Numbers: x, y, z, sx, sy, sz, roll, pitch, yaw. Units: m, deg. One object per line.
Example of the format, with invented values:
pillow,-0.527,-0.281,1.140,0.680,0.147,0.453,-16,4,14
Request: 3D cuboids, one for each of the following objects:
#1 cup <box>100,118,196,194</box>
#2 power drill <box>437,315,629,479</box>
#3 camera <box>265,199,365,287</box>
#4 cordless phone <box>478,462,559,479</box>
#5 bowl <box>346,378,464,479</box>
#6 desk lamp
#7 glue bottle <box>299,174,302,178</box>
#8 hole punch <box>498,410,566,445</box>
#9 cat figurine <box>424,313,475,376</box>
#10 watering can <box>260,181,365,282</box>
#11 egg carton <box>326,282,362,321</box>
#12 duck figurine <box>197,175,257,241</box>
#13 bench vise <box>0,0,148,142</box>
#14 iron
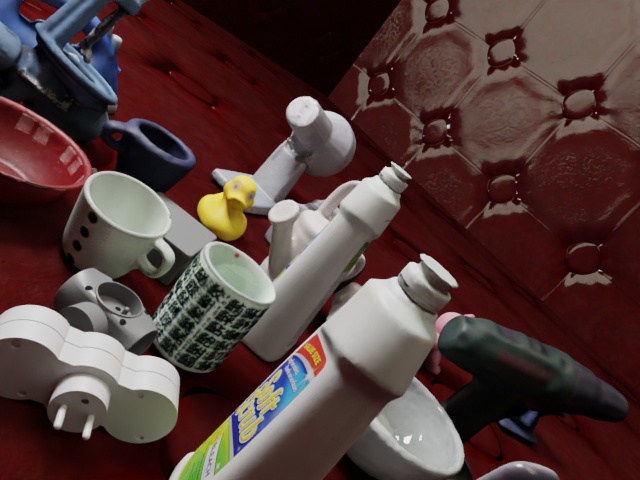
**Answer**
cup,-0.222,-0.088,0.688,0.118,0.095,0.091,21,25,-48
power drill,0.208,0.198,0.669,0.230,0.208,0.075,36,17,-11
camera,0.009,0.003,0.937,0.136,0.100,0.144,47,18,24
cordless phone,0.064,0.200,0.393,0.148,0.185,0.094,28,20,-34
bowl,0.066,0.196,0.603,0.168,0.074,0.167,36,17,-12
desk lamp,-0.048,-0.148,1.012,0.117,0.213,0.204,45,17,18
glue bottle,-0.040,-0.158,1.127,0.037,0.173,0.078,40,16,3
hole punch,0.342,0.273,0.973,0.109,0.091,0.101,32,18,-25
cat figurine,0.194,0.152,0.921,0.128,0.117,0.067,24,22,-43
watering can,0.003,0.004,0.758,0.100,0.194,0.173,47,18,24
egg carton,0.057,0.121,0.788,0.107,0.069,0.150,38,16,-5
duck figurine,-0.125,-0.056,0.830,0.078,0.086,0.104,35,17,-16
bench vise,-0.298,-0.224,0.657,0.121,0.219,0.208,44,17,16
iron,-0.368,-0.285,0.802,0.259,0.141,0.118,19,26,-50
